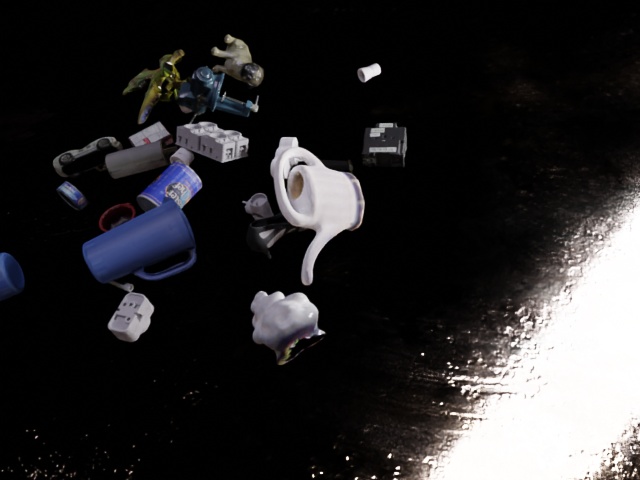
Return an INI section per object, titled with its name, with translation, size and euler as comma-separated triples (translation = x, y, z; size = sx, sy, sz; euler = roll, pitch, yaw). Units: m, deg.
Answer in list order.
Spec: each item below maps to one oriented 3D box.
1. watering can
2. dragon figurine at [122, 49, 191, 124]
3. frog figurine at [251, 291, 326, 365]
[watering can]
translation = 0.004, -0.060, 1.183
size = 0.224, 0.102, 0.354
euler = 4, 62, -35
[dragon figurine]
translation = -0.571, -0.521, 1.751
size = 0.242, 0.120, 0.419
euler = 0, 47, 34
[frog figurine]
translation = -0.082, 0.156, 1.056
size = 0.137, 0.121, 0.162
euler = -41, 64, 3
